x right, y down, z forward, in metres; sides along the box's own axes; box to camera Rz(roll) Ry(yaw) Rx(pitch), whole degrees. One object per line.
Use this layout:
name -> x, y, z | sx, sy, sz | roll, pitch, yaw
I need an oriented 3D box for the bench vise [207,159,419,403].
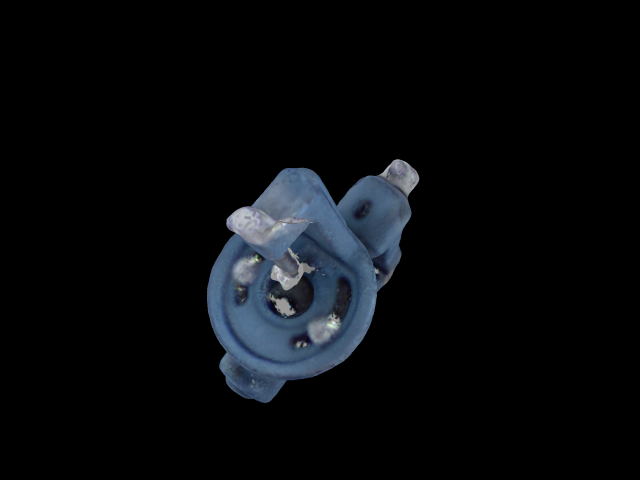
bench vise -> -0.007, -0.003, 0.402 | 0.121, 0.220, 0.207 | 19, 62, 11
